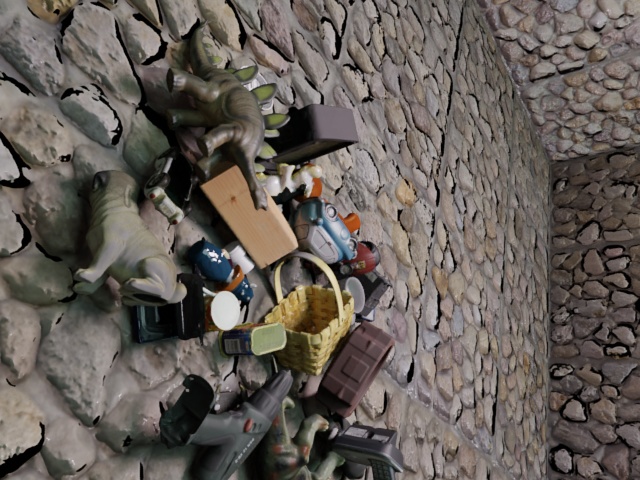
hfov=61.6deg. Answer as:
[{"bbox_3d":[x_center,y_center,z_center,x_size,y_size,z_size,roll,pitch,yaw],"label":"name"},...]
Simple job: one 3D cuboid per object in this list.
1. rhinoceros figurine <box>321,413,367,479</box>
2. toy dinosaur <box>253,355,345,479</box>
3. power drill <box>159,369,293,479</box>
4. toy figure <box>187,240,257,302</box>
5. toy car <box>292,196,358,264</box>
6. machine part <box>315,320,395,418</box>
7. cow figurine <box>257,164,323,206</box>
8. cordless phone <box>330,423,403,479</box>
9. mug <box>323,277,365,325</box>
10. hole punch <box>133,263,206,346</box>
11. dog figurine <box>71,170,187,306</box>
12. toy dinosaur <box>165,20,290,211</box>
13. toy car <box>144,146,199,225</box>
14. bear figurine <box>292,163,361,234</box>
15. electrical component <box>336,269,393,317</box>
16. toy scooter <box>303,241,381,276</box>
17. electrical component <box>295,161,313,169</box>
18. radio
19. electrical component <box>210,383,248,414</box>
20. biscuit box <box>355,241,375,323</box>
[{"bbox_3d":[0.048,0.458,1.211,0.112,0.073,0.190,-47,122,-35],"label":"rhinoceros figurine"},{"bbox_3d":[-0.060,0.439,1.035,0.404,0.131,0.192,61,39,-14],"label":"toy dinosaur"},{"bbox_3d":[-0.156,0.290,0.898,0.232,0.086,0.207,-56,147,-12],"label":"power drill"},{"bbox_3d":[-0.178,0.061,1.001,0.154,0.064,0.058,48,32,-35],"label":"toy figure"},{"bbox_3d":[-0.002,-0.003,1.121,0.103,0.109,0.161,-45,109,-31],"label":"toy car"},{"bbox_3d":[0.078,0.281,1.179,0.201,0.087,0.201,-57,162,-8],"label":"machine part"},{"bbox_3d":[-0.075,-0.109,1.115,0.068,0.167,0.098,-138,-137,-78],"label":"cow figurine"},{"bbox_3d":[0.105,0.486,1.111,0.088,0.147,0.184,-16,100,-55],"label":"cordless phone"},{"bbox_3d":[0.041,0.145,1.238,0.081,0.107,0.109,-4,84,-55],"label":"mug"},{"bbox_3d":[-0.247,0.112,0.893,0.115,0.092,0.142,27,54,-79],"label":"hole punch"},{"bbox_3d":[-0.274,-0.006,0.813,0.172,0.121,0.190,21,63,-27],"label":"dog figurine"},{"bbox_3d":[-0.175,-0.246,0.969,0.198,0.105,0.471,-12,64,-32],"label":"toy dinosaur"},{"bbox_3d":[-0.246,-0.093,0.893,0.073,0.056,0.202,54,13,-29],"label":"toy car"},{"bbox_3d":[-0.007,-0.086,1.229,0.132,0.120,0.195,-35,105,-56],"label":"bear figurine"},{"bbox_3d":[0.092,0.116,1.293,0.058,0.134,0.115,28,17,-50],"label":"electrical component"},{"bbox_3d":[0.042,0.044,1.235,0.135,0.184,0.075,-22,112,-29],"label":"toy scooter"},{"bbox_3d":[-0.029,-0.155,1.291,0.093,0.021,0.063,53,44,-33],"label":"electrical component"},{"bbox_3d":[-0.048,-0.205,1.103,0.131,0.230,0.073,-7,84,-51],"label":"radio"},{"bbox_3d":[-0.172,0.298,0.967,0.102,0.045,0.078,23,62,-49],"label":"electrical component"},{"bbox_3d":[0.102,0.106,1.371,0.059,0.063,0.202,25,62,-48],"label":"biscuit box"}]
